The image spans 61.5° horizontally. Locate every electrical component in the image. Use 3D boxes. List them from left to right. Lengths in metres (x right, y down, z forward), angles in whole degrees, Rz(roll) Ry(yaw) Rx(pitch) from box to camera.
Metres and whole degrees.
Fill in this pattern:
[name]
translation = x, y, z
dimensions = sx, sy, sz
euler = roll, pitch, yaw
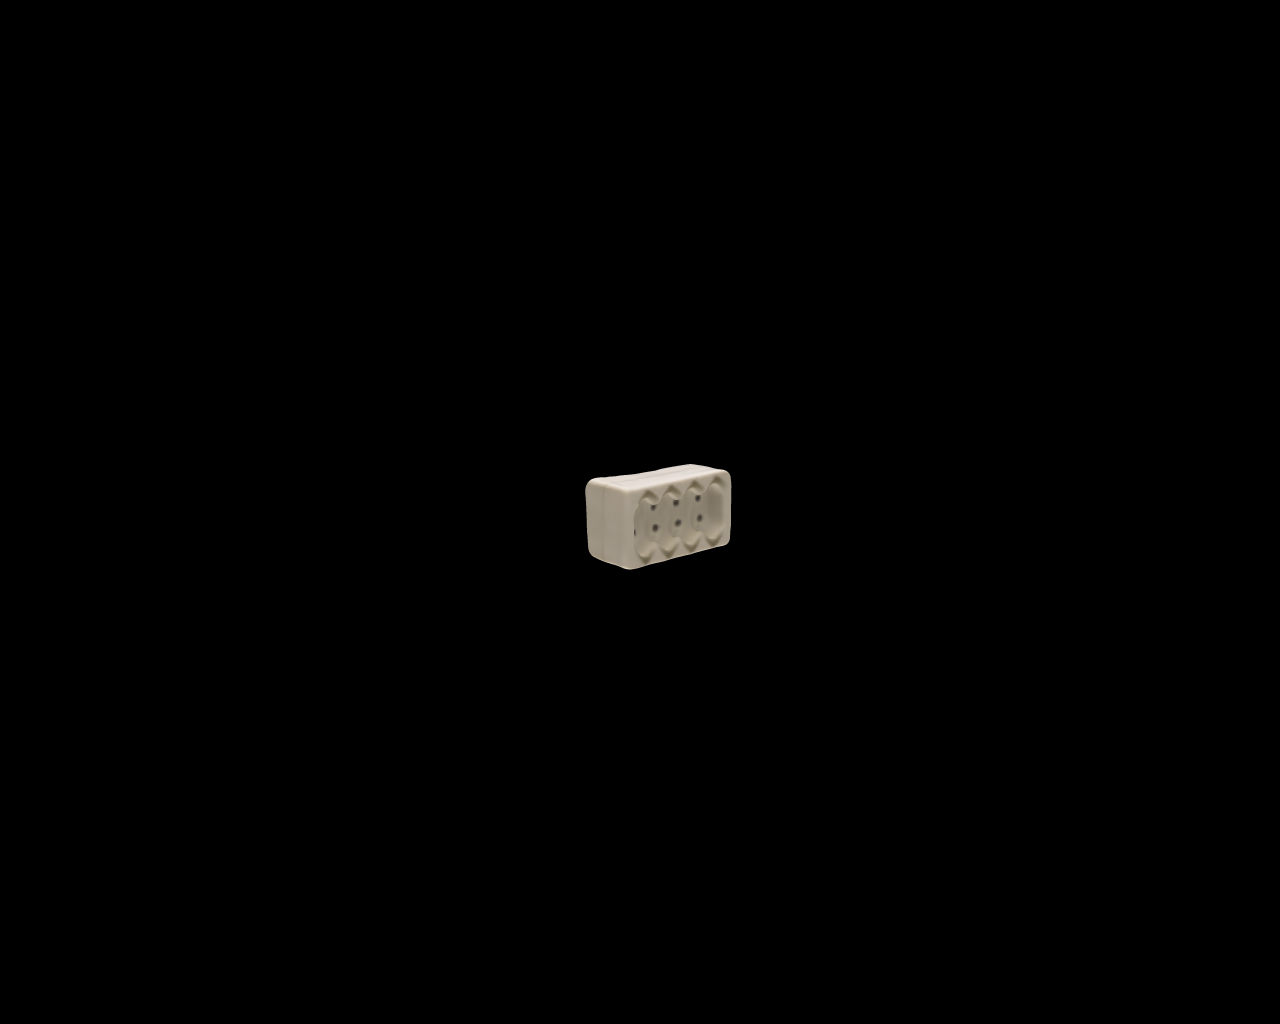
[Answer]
[electrical component]
translation = 0.001, -0.003, 0.650
dimensions = 0.083, 0.047, 0.076
euler = -11, 18, -37
